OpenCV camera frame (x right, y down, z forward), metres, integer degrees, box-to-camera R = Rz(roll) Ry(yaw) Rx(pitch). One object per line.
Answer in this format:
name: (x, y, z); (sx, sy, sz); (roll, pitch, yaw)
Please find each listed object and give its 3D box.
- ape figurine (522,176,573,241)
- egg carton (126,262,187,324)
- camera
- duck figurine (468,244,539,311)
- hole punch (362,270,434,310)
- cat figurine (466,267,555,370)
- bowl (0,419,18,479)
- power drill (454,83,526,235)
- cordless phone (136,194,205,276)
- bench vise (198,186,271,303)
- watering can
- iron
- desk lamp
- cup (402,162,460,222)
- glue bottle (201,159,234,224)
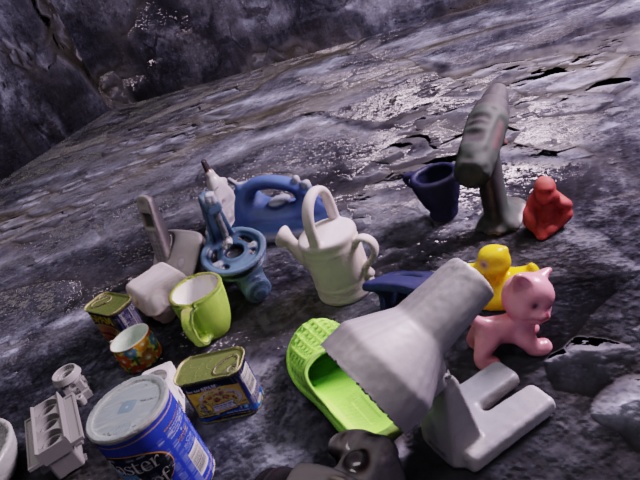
ape figurine: (0.359, -0.058, 0.911); (0.077, 0.092, 0.076); (-9, 30, 22)
egg carton: (-0.311, 0.102, 1.117); (0.107, 0.069, 0.149); (-37, 32, -27)
camera: (-0.001, 0.260, 0.590); (0.136, 0.101, 0.143); (0, 34, 34)
duck figurine: (0.255, 0.045, 0.808); (0.104, 0.086, 0.077); (-14, 29, 13)
hole punch: (0.128, 0.074, 0.839); (0.108, 0.091, 0.101); (1, 35, 36)
cat figurine: (0.238, 0.088, 0.710); (0.127, 0.118, 0.067); (-19, 28, 4)
bowl: (-0.500, 0.343, 0.817); (0.167, 0.075, 0.167); (-16, 28, 9)
power drill: (0.287, -0.126, 0.956); (0.075, 0.209, 0.230); (-2, 34, 32)
cordless phone: (-0.310, -0.008, 1.186); (0.147, 0.185, 0.094); (2, 36, 37)
bench vise: (-0.187, 0.001, 1.048); (0.206, 0.220, 0.122); (10, 41, 45)
watering can: (0.008, 0.005, 0.934); (0.172, 0.194, 0.101); (-15, 29, 13)
iron: (-0.078, -0.081, 1.201); (0.257, 0.142, 0.119); (-4, 33, 29)
desk lamp: (0.123, 0.136, 0.602); (0.203, 0.214, 0.117); (-30, 29, -15)
cup: (0.208, -0.084, 1.058); (0.117, 0.095, 0.092); (9, 40, 44)
glue bottle: (-0.234, -0.110, 1.327); (0.037, 0.173, 0.078); (5, 38, 40)
